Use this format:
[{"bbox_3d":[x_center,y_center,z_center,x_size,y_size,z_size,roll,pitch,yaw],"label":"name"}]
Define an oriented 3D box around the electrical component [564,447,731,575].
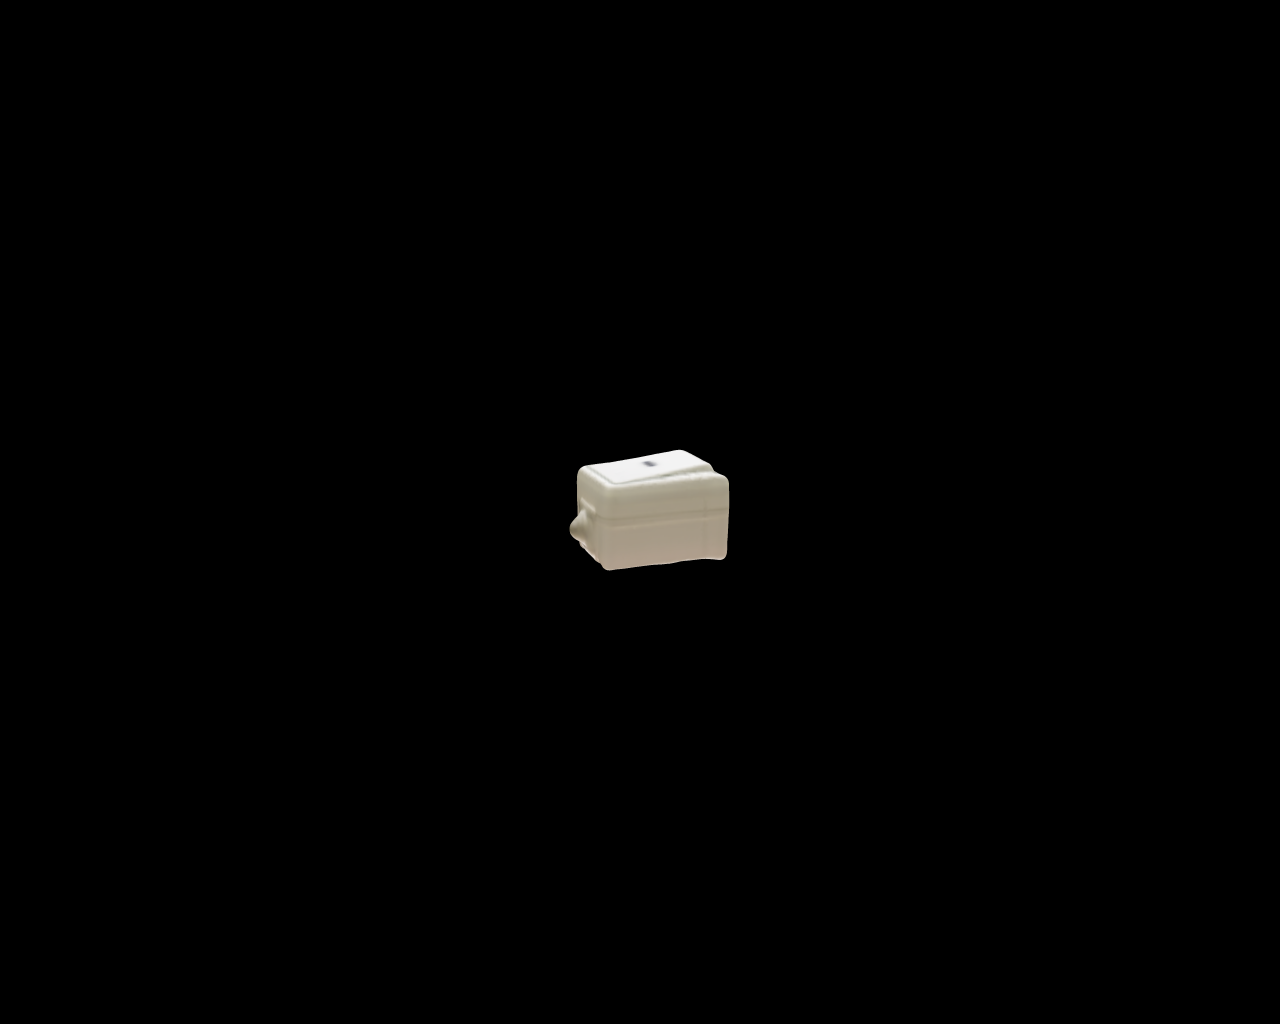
[{"bbox_3d":[0.001,-0.003,0.650,0.096,0.061,0.062,-5,16,-18],"label":"electrical component"}]
